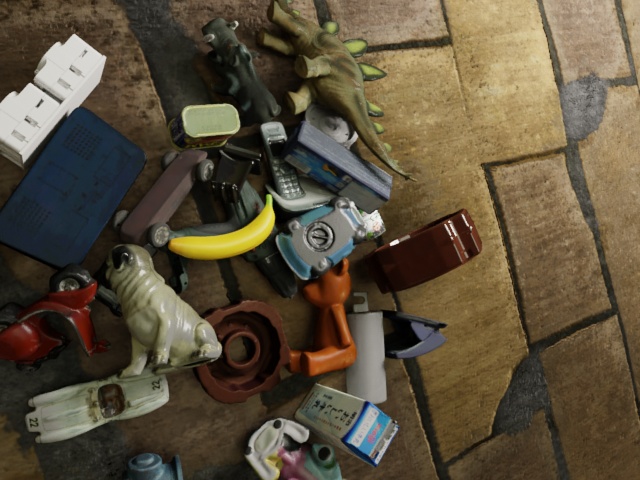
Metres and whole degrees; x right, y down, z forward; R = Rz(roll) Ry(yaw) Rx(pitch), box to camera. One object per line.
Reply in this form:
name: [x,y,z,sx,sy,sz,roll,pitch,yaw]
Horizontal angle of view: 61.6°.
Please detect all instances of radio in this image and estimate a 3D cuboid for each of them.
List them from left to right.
radio: [-0.374,-0.072,0.812,0.131,0.073,0.229,34,73,-22]

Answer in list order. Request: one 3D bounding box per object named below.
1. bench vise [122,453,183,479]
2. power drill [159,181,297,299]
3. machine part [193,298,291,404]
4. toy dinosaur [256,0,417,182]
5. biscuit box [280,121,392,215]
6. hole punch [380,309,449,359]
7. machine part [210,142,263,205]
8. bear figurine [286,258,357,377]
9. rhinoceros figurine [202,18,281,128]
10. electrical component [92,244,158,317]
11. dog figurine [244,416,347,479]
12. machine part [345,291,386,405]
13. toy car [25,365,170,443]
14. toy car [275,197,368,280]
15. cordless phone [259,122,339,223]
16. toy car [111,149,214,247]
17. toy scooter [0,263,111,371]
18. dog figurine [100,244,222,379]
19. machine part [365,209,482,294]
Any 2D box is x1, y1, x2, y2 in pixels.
bench vise: [-0.207,0.429,0.826,0.241,0.129,0.223,-3,86,-21]
power drill: [-0.156,0.022,0.912,0.207,0.086,0.232,-20,93,-24]
machine part: [-0.139,0.187,0.919,0.179,0.056,0.179,2,85,-26]
toy dinosaur: [0.026,-0.297,0.983,0.198,0.105,0.471,-14,73,-33]
biscuit box: [0.031,-0.127,0.951,0.202,0.059,0.063,31,48,-18]
hole punch: [0.176,0.188,1.044,0.116,0.142,0.092,11,79,-12]
machine part: [-0.142,-0.114,0.897,0.084,0.039,0.139,22,41,-7]
bear figurine: [0.002,0.134,0.963,0.132,0.120,0.195,-7,87,-24]
rhinoceros figurine: [-0.142,-0.285,0.929,0.073,0.112,0.190,-35,102,-23]
electrical component: [-0.310,0.054,0.846,0.074,0.048,0.119,37,69,-20]
dog figurine: [-0.020,0.417,0.940,0.108,0.192,0.219,-50,142,-25]
machine part: [0.085,0.220,1.020,0.079,0.079,0.243,1,84,-27]
toy car: [-0.332,0.244,0.813,0.202,0.056,0.073,-11,91,-28]
toy car: [-0.002,-0.003,0.943,0.162,0.103,0.109,-36,91,-16]
cordless phone: [-0.038,-0.131,0.987,0.146,0.089,0.184,-14,87,-28]
toy car: [-0.245,-0.068,0.861,0.202,0.089,0.053,-62,151,-31]
toy scooter: [-0.381,0.129,0.768,0.184,0.075,0.135,-32,109,1]
dog figurine: [-0.233,0.099,0.812,0.172,0.121,0.190,21,52,-61]
machine part: [0.198,0.022,1.008,0.087,0.201,0.201,66,18,0]
